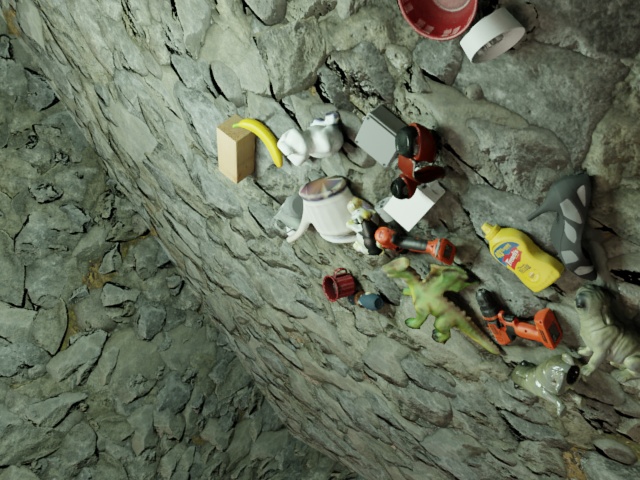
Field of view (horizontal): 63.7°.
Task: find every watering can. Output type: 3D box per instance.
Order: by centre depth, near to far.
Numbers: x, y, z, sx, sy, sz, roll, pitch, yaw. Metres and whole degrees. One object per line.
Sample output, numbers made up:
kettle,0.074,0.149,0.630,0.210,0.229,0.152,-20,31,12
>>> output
watering can,0.005,-0.077,1.539,0.346,0.106,0.220,-6,124,32

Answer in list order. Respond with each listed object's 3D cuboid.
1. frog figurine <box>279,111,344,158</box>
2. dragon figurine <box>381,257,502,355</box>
frog figurine,-0.020,-0.251,1.343,0.138,0.162,0.120,13,138,43
dragon figurine,0.355,0.167,1.425,0.411,0.125,0.237,24,140,7
